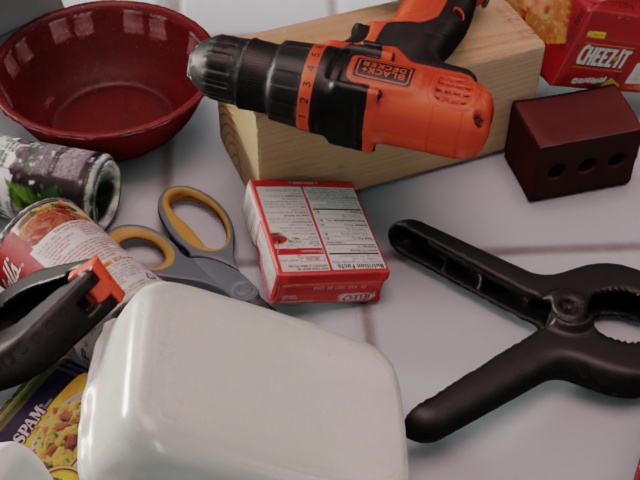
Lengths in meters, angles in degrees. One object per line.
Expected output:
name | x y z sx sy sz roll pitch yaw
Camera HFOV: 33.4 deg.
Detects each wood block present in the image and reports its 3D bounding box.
wood block | 0.039 -0.101 0.743 0.205 0.091 0.090 -16 49 -15

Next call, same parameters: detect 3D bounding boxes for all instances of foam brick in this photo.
foam brick | 0.174 -0.067 0.737 0.078 0.053 0.051 -11 47 -9

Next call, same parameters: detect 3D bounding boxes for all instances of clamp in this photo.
clamp | -0.183 0.067 0.561 0.172 0.039 0.120 -28 35 16
clamp | 0.139 0.044 0.641 0.210 0.036 0.164 -3 46 -6

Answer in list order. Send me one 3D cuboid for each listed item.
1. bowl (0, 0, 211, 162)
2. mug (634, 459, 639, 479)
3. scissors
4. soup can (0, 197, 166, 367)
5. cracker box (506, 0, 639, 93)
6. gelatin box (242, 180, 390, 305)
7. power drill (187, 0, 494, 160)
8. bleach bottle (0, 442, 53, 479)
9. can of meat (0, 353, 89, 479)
bowl | -0.152 -0.106 0.770 0.162 0.055 0.162 0 46 0
mug | 0.204 0.124 0.540 0.082 0.093 0.117 17 84 22
scissors | -0.068 0.036 0.661 0.096 0.016 0.202 -18 48 -19
soup can | -0.137 0.029 0.634 0.102 0.068 0.068 36 56 28
cracker box | 0.194 -0.199 0.817 0.163 0.072 0.214 -1 43 -31
gelatin box | -0.004 0.001 0.678 0.073 0.030 0.089 -1 45 -20
power drill | 0.029 -0.135 0.672 0.184 0.057 0.187 15 52 8
bleach bottle | -0.249 0.148 0.491 0.251 0.068 0.102 -6 33 21
can of meat | -0.127 0.118 0.555 0.084 0.057 0.102 22 50 17
